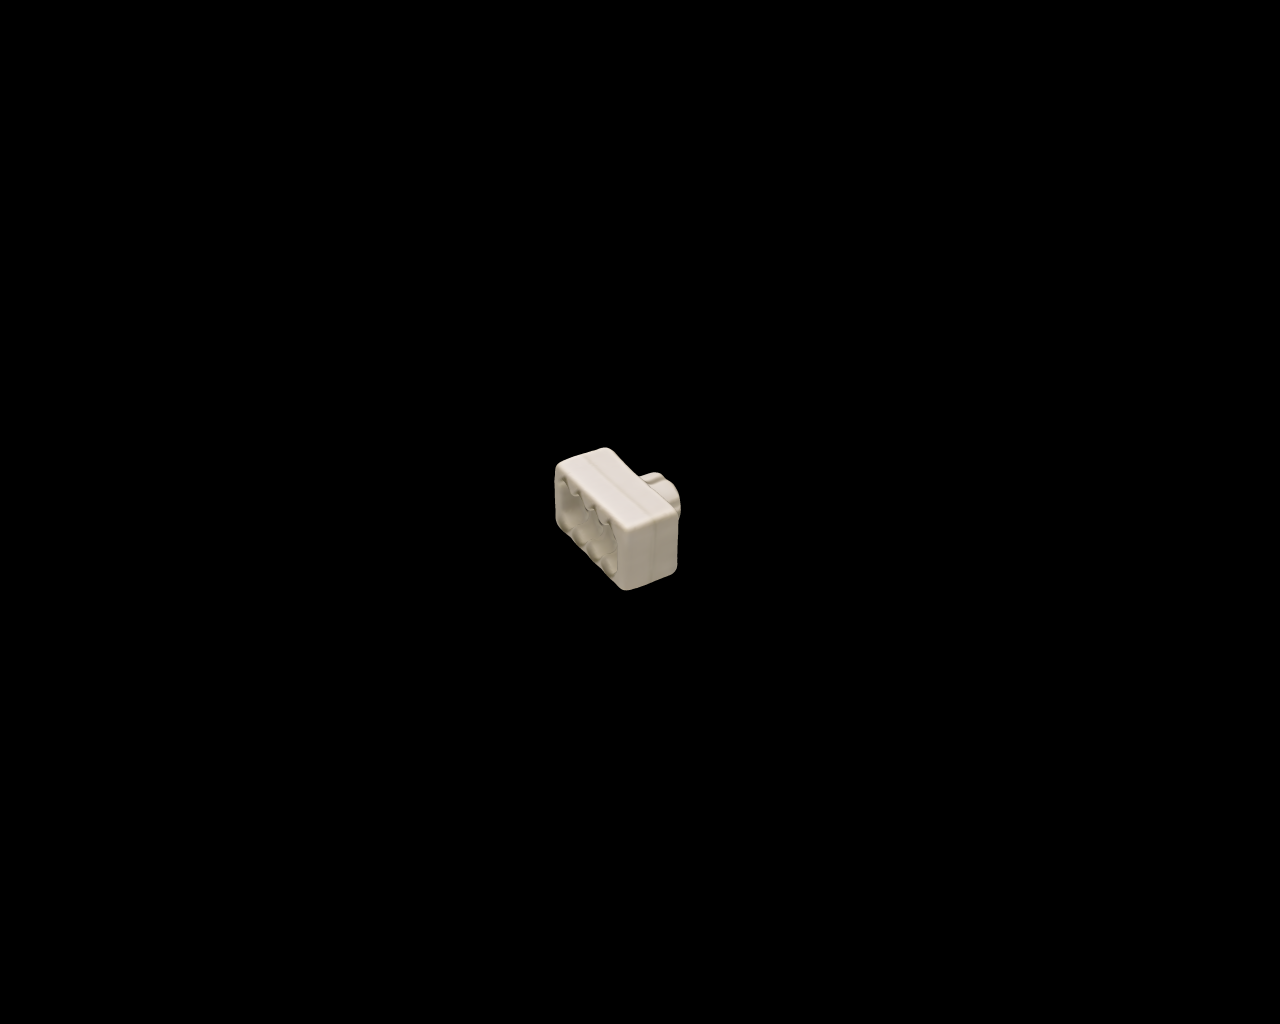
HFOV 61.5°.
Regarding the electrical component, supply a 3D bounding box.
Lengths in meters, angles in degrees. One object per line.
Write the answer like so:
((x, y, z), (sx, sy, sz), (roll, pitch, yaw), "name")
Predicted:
((0.001, -0.003, 0.650), (0.076, 0.047, 0.083), (-20, 41, -25), "electrical component")
